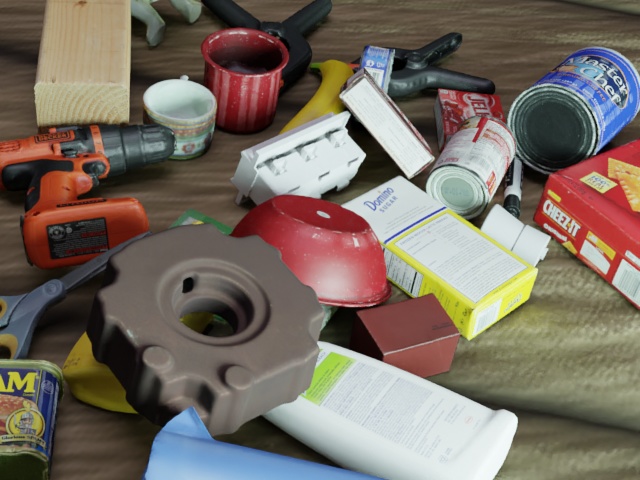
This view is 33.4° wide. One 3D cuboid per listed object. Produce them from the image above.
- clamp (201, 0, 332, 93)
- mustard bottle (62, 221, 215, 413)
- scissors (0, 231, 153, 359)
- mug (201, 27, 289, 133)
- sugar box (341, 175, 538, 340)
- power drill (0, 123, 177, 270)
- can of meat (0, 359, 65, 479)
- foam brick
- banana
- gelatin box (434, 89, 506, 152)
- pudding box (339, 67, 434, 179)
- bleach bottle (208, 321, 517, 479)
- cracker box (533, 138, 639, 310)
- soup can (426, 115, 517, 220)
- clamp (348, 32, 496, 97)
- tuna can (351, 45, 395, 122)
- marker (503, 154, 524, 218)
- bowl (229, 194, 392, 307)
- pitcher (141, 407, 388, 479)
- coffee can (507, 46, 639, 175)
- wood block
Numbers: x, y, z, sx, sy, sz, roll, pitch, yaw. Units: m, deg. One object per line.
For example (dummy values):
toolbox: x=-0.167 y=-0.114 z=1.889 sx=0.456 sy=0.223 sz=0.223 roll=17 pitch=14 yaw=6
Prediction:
clamp: x=-0.069 y=-0.243 z=1.266 sx=0.164 sy=0.036 sz=0.210 roll=6 pitch=42 yaw=-3
mustard bottle: x=-0.133 y=0.053 z=0.889 sx=0.096 sy=0.058 sz=0.191 roll=0 pitch=43 yaw=21
scissors: x=-0.221 y=0.061 z=0.875 sx=0.201 sy=0.016 sz=0.096 roll=-19 pitch=56 yaw=-8
mug: x=-0.091 y=-0.176 z=1.153 sx=0.093 sy=0.081 sz=0.117 roll=-21 pitch=51 yaw=-31
sugar box: x=0.106 y=0.013 z=1.008 sx=0.093 sy=0.048 sz=0.176 roll=-28 pitch=50 yaw=-36
power drill: x=-0.210 y=-0.049 z=0.984 sx=0.184 sy=0.057 sz=0.188 roll=-12 pitch=32 yaw=-13
can of meat: x=-0.245 y=0.138 z=0.790 sx=0.102 sy=0.057 sz=0.084 roll=3 pitch=44 yaw=-8
foam brick: x=0.072 y=0.087 z=0.912 sx=0.078 sy=0.051 sz=0.053 roll=-11 pitch=47 yaw=-22
banana: x=0.000 y=-0.149 z=1.168 sx=0.070 sy=0.037 sz=0.197 roll=-24 pitch=26 yaw=31
gelatin box: x=0.168 y=-0.132 z=1.193 sx=0.073 sy=0.030 sz=0.089 roll=6 pitch=42 yaw=-5
pudding box: x=0.068 y=-0.121 z=1.091 sx=0.113 sy=0.039 sz=0.090 roll=47 pitch=9 yaw=-9
bleach bottle: x=0.022 y=0.127 z=0.851 sx=0.251 sy=0.068 sz=0.102 roll=26 pitch=43 yaw=21
cracker box: x=0.351 y=-0.028 z=1.081 sx=0.213 sy=0.072 sz=0.164 roll=-21 pitch=50 yaw=-32
soup can: x=0.156 y=-0.075 z=1.098 sx=0.068 sy=0.068 sz=0.102 roll=22 pitch=43 yaw=13
clamp: x=0.118 y=-0.194 z=1.248 sx=0.171 sy=0.039 sz=0.120 roll=-16 pitch=41 yaw=-19
tuna can: x=0.058 y=-0.170 z=1.172 sx=0.034 sy=0.086 sz=0.086 roll=11 pitch=41 yaw=4
marker: x=0.205 y=-0.062 z=1.130 sx=0.020 sy=0.020 sz=0.121 roll=13 pitch=41 yaw=3
bowl: x=-0.006 y=0.001 z=0.945 sx=0.162 sy=0.055 sz=0.162 roll=15 pitch=17 yaw=-5
pitcher: x=-0.009 y=0.219 z=0.704 sx=0.242 sy=0.149 sz=0.145 roll=11 pitch=24 yaw=-4
coffee can: x=0.278 y=-0.142 z=1.160 sx=0.103 sy=0.103 sz=0.140 roll=29 pitch=38 yaw=20
wood block: x=-0.246 y=-0.186 z=1.128 sx=0.090 sy=0.090 sz=0.206 roll=1 pitch=42 yaw=-9
